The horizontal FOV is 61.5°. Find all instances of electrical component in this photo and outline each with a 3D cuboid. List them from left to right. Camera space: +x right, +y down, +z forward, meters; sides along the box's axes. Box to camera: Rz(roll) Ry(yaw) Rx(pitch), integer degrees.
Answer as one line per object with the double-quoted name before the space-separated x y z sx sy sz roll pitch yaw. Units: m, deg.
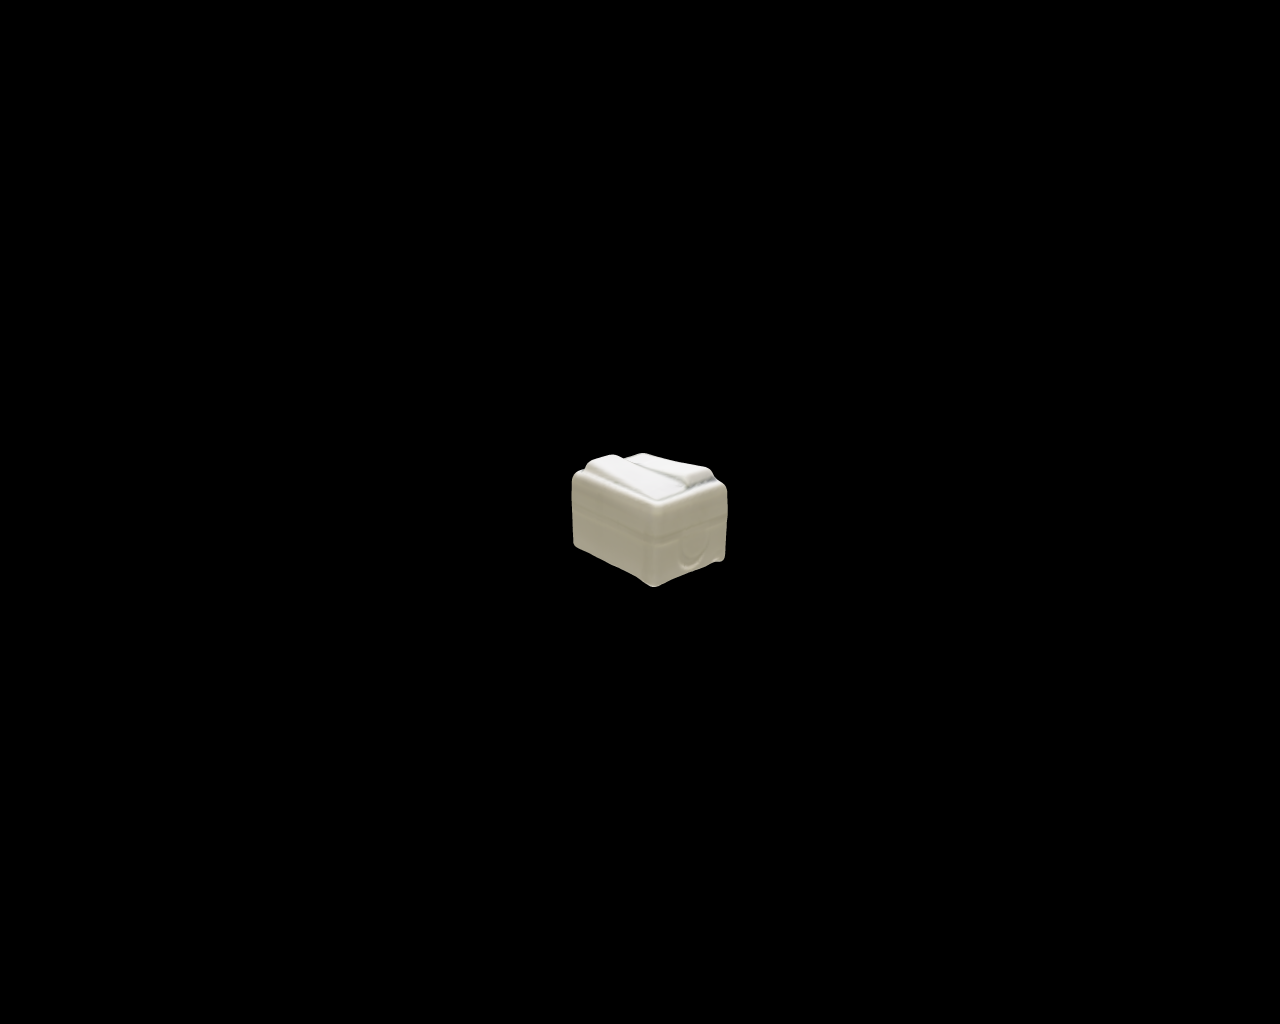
"electrical component" 0.001 -0.003 0.650 0.062 0.061 0.096 -17 28 -37
